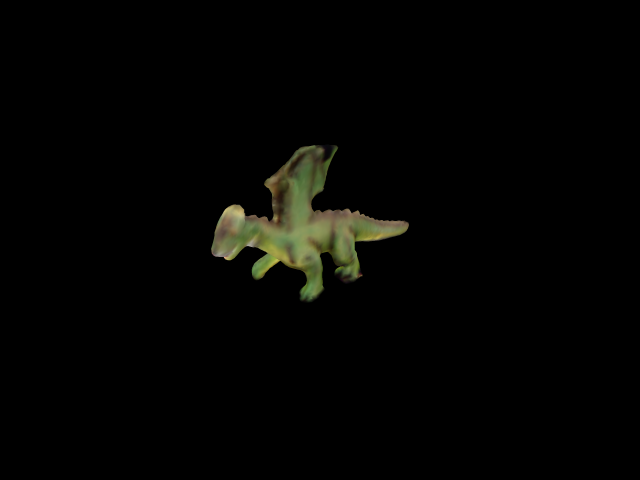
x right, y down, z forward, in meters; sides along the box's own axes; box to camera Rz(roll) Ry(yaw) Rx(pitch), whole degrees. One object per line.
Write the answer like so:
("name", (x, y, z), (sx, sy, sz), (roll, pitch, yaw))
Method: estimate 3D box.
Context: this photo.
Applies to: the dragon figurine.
("dragon figurine", (0.003, -0.043, 0.850), (0.415, 0.237, 0.124), (-25, 43, -31))
